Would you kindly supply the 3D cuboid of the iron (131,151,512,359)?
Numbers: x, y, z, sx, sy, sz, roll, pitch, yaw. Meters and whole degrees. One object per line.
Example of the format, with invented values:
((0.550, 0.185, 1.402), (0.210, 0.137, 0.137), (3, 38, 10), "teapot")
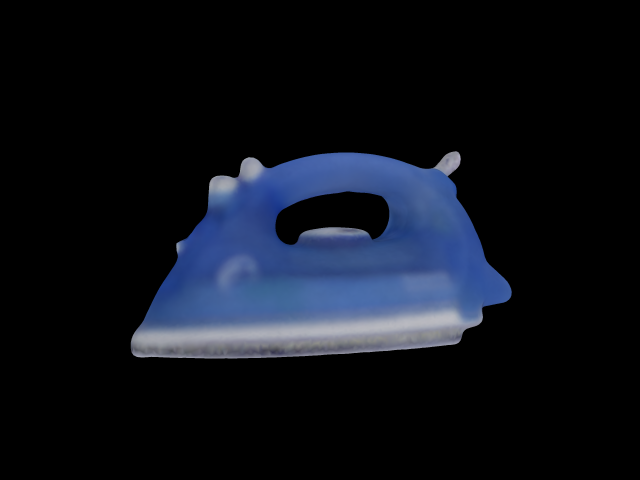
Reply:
((0.004, 0.001, 0.400), (0.259, 0.141, 0.118), (0, 0, -25), "iron")
